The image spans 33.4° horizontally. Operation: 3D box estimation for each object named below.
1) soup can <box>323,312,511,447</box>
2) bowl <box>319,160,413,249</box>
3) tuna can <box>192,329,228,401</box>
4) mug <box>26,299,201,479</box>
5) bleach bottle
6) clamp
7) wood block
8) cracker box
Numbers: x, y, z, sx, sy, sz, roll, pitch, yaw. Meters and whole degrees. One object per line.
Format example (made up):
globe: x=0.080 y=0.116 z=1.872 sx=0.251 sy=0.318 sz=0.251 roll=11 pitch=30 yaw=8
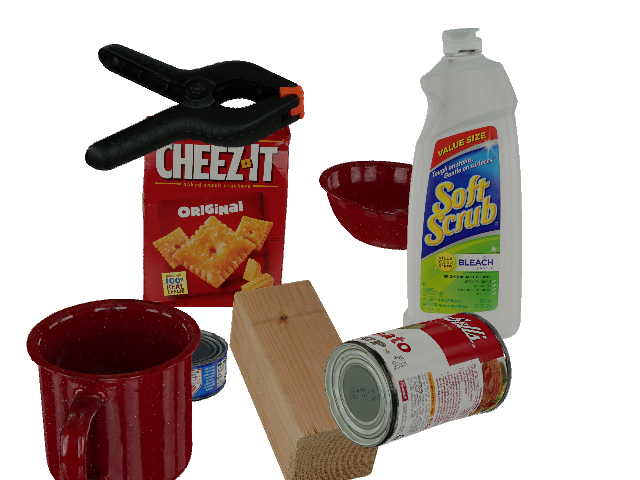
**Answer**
soup can: x=0.061 y=0.087 z=0.676 sx=0.102 sy=0.068 sz=0.069 roll=-9 pitch=6 yaw=-37
bowl: x=0.077 y=-0.033 z=1.118 sx=0.162 sy=0.055 sz=0.162 roll=5 pitch=22 yaw=-2
tuna can: x=-0.117 y=0.099 z=0.854 sx=0.086 sy=0.034 sz=0.086 roll=3 pitch=14 yaw=-1
mug: x=-0.114 y=0.093 z=0.580 sx=0.093 sy=0.081 sz=0.117 roll=4 pitch=22 yaw=5
bleach bottle: x=0.113 y=-0.046 z=0.877 sx=0.103 sy=0.251 sz=0.068 roll=-1 pitch=15 yaw=15
clamp: x=-0.101 y=-0.114 z=0.835 sx=0.171 sy=0.120 sz=0.039 roll=-7 pitch=-28 yaw=-8
wood block: x=-0.020 y=0.146 z=1.110 sx=0.090 sy=0.090 sz=0.206 roll=-9 pitch=43 yaw=-19
cracker box: x=-0.122 y=-0.029 z=1.230 sx=0.164 sy=0.214 sz=0.072 roll=1 pitch=22 yaw=-8
